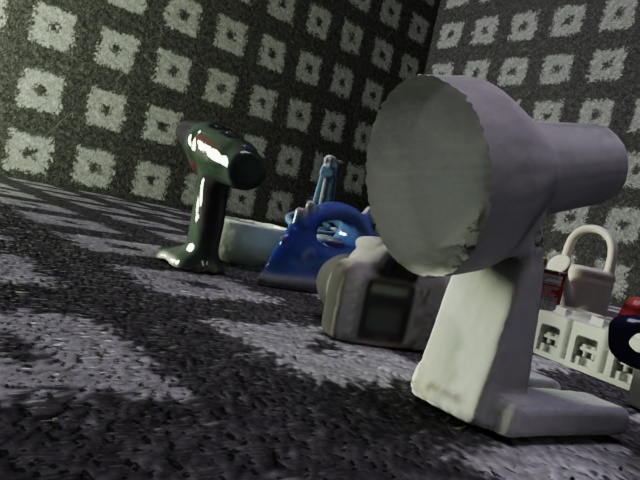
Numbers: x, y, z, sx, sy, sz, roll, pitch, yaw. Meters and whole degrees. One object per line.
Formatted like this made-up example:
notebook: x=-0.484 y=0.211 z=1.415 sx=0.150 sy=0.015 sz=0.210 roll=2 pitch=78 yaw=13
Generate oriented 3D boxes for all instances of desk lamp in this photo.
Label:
desk lamp: x=0.123 y=0.012 z=0.385 sx=0.204 sy=0.213 sz=0.117 roll=11 pitch=3 yaw=-30

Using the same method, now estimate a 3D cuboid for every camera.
camera: x=0.063 y=0.048 z=0.594 sx=0.143 sy=0.101 sz=0.136 roll=11 pitch=3 yaw=-21

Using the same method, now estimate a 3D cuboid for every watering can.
watering can: x=0.460 y=0.068 z=1.004 sx=0.100 sy=0.194 sz=0.173 roll=14 pitch=3 yaw=31

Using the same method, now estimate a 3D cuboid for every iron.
iron: x=0.008 y=0.003 z=0.865 sx=0.118 sy=0.141 sz=0.259 roll=14 pitch=3 yaw=34

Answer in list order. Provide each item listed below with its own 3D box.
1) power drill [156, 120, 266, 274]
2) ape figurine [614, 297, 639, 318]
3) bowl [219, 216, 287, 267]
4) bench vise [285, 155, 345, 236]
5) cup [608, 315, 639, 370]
power drill: x=-0.163 y=-0.065 z=0.801 sx=0.076 sy=0.208 sz=0.228 roll=10 pitch=3 yaw=-40
ape figurine: x=0.413 y=0.120 z=0.767 sx=0.076 sy=0.092 sz=0.077 roll=10 pitch=3 yaw=-42
bowl: x=-0.127 y=0.004 z=0.961 sx=0.167 sy=0.075 sz=0.167 roll=12 pitch=2 yaw=0
bench vise: x=-0.010 y=-0.051 z=1.101 sx=0.122 sy=0.220 sz=0.207 roll=11 pitch=3 yaw=-15
cup: x=0.226 y=0.097 z=0.345 sx=0.117 sy=0.095 sz=0.092 roll=12 pitch=2 yaw=1
